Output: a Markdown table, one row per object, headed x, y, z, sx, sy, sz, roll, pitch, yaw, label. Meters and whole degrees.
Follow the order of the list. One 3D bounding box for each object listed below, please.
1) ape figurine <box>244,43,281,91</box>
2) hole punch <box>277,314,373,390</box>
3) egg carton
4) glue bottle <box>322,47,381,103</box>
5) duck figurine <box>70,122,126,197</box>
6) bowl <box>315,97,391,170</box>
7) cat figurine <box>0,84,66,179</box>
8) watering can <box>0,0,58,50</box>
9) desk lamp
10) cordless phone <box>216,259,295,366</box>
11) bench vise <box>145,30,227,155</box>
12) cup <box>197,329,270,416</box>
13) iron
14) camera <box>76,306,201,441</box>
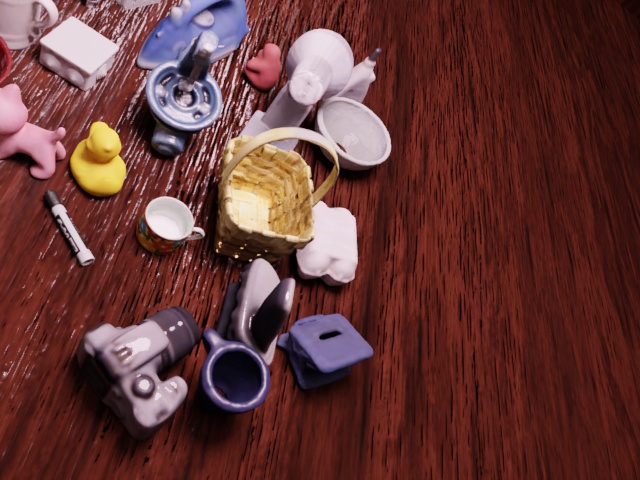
| x | y | z | sx | sy | sz | roll | pitch | yaw | label |
| --- | --- | --- | --- | --- | --- | --- | --- | --- | --- |
| -0.104 | -0.345 | 1.119 | 0.078 | 0.092 | 0.076 | -3 | 62 | -34 | ape figurine |
| 0.008 | 0.158 | 0.857 | 0.109 | 0.091 | 0.101 | -10 | 67 | -37 | hole punch |
| 0.009 | 0.003 | 0.976 | 0.107 | 0.069 | 0.150 | 16 | 53 | -24 | egg carton |
| 0.076 | -0.326 | 1.169 | 0.078 | 0.172 | 0.037 | -1 | 61 | -33 | glue bottle |
| -0.317 | -0.123 | 0.836 | 0.078 | 0.086 | 0.104 | -3 | 62 | -34 | duck figurine |
| 0.053 | -0.198 | 1.136 | 0.168 | 0.074 | 0.167 | 17 | 53 | -23 | bowl |
| -0.410 | -0.157 | 0.776 | 0.128 | 0.117 | 0.067 | 22 | 51 | -19 | cat figurine |
| -0.468 | -0.390 | 0.843 | 0.173 | 0.193 | 0.101 | 17 | 52 | -23 | watering can |
| -0.039 | -0.248 | 1.014 | 0.118 | 0.213 | 0.203 | 32 | 48 | -11 | desk lamp |
| -0.068 | 0.081 | 0.795 | 0.094 | 0.184 | 0.147 | 20 | 51 | -21 | cordless phone |
| -0.214 | -0.270 | 0.910 | 0.122 | 0.219 | 0.207 | 2 | 59 | -32 | bench vise |
| -0.131 | 0.180 | 0.749 | 0.092 | 0.094 | 0.117 | -25 | 76 | -41 | cup |
| -0.224 | -0.406 | 1.049 | 0.118 | 0.141 | 0.259 | 43 | 47 | -1 | iron |
| -0.206 | 0.149 | 0.716 | 0.143 | 0.100 | 0.137 | 51 | 47 | 7 | camera |
